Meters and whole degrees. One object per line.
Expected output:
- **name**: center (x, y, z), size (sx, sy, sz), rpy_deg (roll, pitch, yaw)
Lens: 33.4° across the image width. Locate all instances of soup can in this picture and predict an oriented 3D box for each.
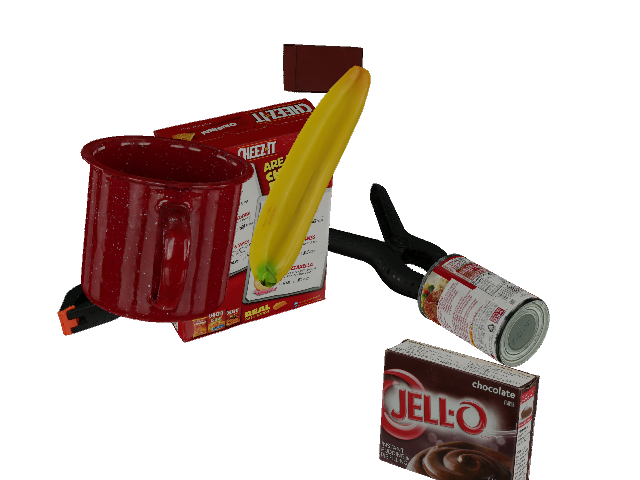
- **soup can**: center (0.147, 0.062, 0.964), size (0.068, 0.068, 0.102), rpy_deg (0, 22, -42)

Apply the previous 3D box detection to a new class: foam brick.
- **foam brick**: center (0.002, -0.187, 1.164), size (0.078, 0.051, 0.053), rpy_deg (0, 11, -16)

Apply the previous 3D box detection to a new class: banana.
- **banana**: center (-0.010, -0.040, 0.791), size (0.037, 0.197, 0.070), rpy_deg (32, -27, -21)

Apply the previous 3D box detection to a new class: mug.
- **mug**: center (-0.084, -0.002, 0.576), size (0.093, 0.081, 0.117), rpy_deg (3, 19, -18)

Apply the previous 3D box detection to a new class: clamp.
- **clamp**: center (-0.213, 0.051, 1.171), size (0.120, 0.039, 0.171), rpy_deg (-5, 26, 29)
- **clamp**: center (0.077, 0.015, 1.244), size (0.164, 0.036, 0.210), rpy_deg (-21, 50, -38)

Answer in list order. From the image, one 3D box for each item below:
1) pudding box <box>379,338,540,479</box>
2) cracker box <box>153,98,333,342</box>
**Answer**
- **pudding box**: center (0.099, 0.129, 0.778), size (0.114, 0.090, 0.039), rpy_deg (12, 19, 31)
- **cracker box**: center (-0.075, -0.020, 1.050), size (0.164, 0.214, 0.072), rpy_deg (-16, 39, -24)
